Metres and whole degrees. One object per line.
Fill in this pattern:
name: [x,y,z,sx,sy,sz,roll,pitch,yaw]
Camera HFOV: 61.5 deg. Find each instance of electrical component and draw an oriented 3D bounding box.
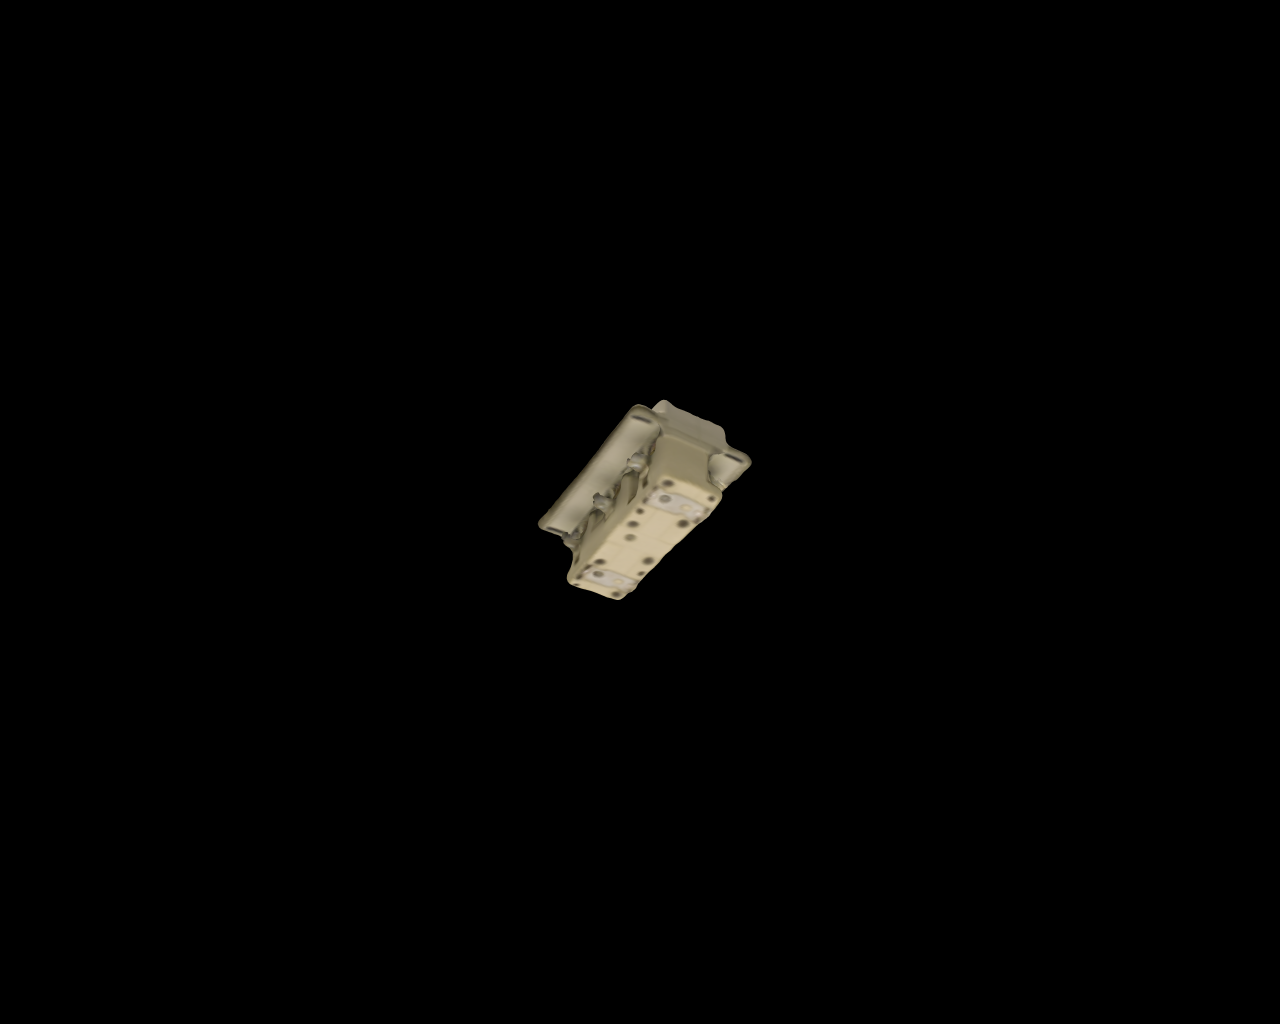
electrical component: [0.001,-0.003,0.650,0.079,0.063,0.121,22,-45,-24]
